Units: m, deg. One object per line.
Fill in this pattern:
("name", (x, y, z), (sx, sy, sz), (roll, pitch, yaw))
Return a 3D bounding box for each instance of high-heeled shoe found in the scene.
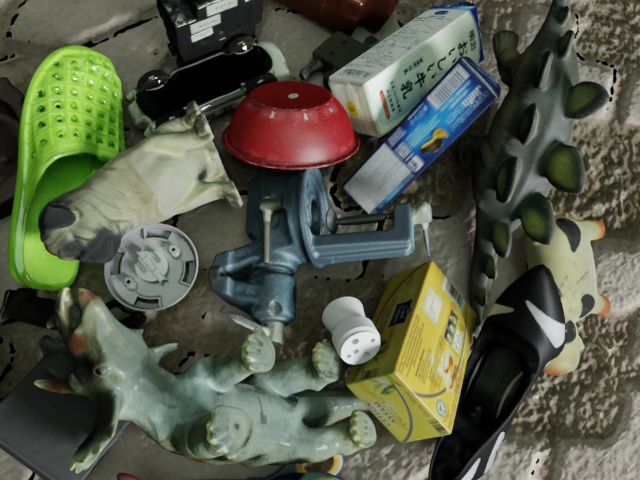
("high-heeled shoe", (0.171, 0.148, 0.557), (0.145, 0.086, 0.248), (-24, 127, -34))

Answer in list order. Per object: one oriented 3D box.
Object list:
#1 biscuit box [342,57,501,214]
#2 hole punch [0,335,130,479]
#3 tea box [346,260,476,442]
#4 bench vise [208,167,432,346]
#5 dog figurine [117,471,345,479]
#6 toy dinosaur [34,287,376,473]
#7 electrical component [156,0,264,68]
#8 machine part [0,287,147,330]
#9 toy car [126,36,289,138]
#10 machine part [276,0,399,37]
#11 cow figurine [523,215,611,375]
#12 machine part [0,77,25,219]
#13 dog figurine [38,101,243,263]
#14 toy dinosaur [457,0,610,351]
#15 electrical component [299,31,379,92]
("biscuit box", (0.115, -0.116, 0.623), (0.059, 0.063, 0.202), (45, 117, 2))
("hole punch", (-0.260, 0.184, 0.549), (0.142, 0.092, 0.116), (36, 48, 0))
("tea box", (0.105, 0.115, 0.580), (0.098, 0.068, 0.170), (49, 42, -14))
("bench vise", (0.002, 0.004, 0.588), (0.241, 0.128, 0.224), (-6, 54, 14))
("dog figurine", (-0.092, 0.279, 0.528), (0.219, 0.108, 0.191), (24, 50, 16))
("toy dinosaur", (-0.080, 0.172, 0.538), (0.404, 0.192, 0.131), (32, 48, -43))
("electrical component", (-0.128, -0.268, 0.634), (0.115, 0.134, 0.058), (-29, 83, -16))
("machine part", (-0.263, 0.080, 0.571), (0.139, 0.084, 0.039), (10, 101, 0))
("toy car", (-0.135, -0.184, 0.655), (0.202, 0.056, 0.073), (-26, 78, -11))
("machine part", (0.029, -0.389, 0.713), (0.201, 0.087, 0.201), (27, 76, -3))
("cow figurine", (0.286, 0.065, 0.655), (0.127, 0.085, 0.195), (9, 78, -27))
("machine part", (-0.390, -0.099, 0.591), (0.179, 0.056, 0.179), (2, 78, -11))
("dog figurine", (-0.196, -0.058, 0.576), (0.191, 0.172, 0.121), (-24, 101, -7))
("toy dinosaur", (0.229, -0.089, 0.630), (0.105, 0.199, 0.470), (7, 110, 2))
("electrical component", (0.033, -0.227, 0.703), (0.078, 0.045, 0.102), (31, 70, 24))
